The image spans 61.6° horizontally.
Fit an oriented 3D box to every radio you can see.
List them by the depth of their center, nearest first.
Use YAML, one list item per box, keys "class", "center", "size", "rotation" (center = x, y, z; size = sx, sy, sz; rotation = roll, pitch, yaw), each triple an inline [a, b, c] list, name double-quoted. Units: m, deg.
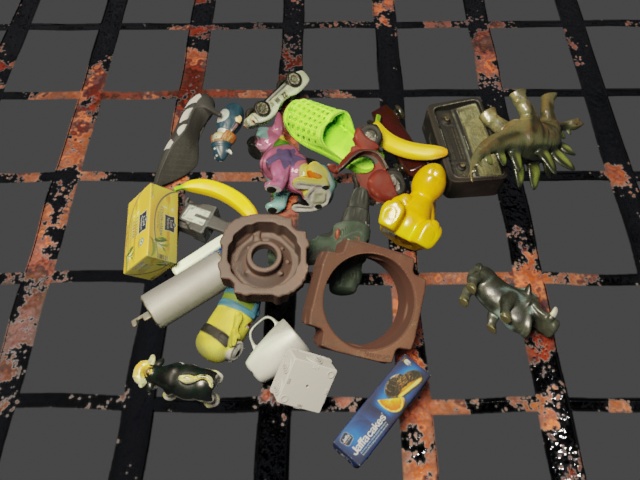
- class: "radio"
  center: [0.316, -0.205, 1.198]
  size: [0.131, 0.073, 0.230]
  rotation: [-7, 60, -4]

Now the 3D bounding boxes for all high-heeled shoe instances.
- class: "high-heeled shoe"
  center: [-0.324, -0.238, 1.238]
  size: [0.145, 0.086, 0.249]
  rotation: [29, 74, 41]

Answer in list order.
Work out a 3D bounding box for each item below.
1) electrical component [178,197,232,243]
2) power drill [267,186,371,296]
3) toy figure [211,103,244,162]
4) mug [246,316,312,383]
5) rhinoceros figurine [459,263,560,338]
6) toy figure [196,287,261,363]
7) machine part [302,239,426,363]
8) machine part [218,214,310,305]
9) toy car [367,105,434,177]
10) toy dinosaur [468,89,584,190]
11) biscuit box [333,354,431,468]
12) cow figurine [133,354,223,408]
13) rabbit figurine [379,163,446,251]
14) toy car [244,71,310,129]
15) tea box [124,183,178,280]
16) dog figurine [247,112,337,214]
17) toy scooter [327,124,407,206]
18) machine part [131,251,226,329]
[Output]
- class: "electrical component"
  center: [-0.241, -0.037, 1.130]
  size: [0.119, 0.047, 0.075]
  rotation: [17, 63, 9]
- class: "power drill"
  center: [-0.002, -0.003, 1.087]
  size: [0.207, 0.086, 0.232]
  rotation: [3, 71, -3]
- class: "toy figure"
  center: [-0.218, -0.248, 1.242]
  size: [0.058, 0.064, 0.154]
  rotation: [25, 57, -17]
- class: "mug"
  center: [-0.088, 0.199, 0.977]
  size: [0.107, 0.081, 0.109]
  rotation: [-41, 85, -12]
- class: "rhinoceros figurine"
  center: [0.360, 0.122, 1.024]
  size: [0.190, 0.073, 0.112]
  rotation: [37, 57, 21]
- class: "toy figure"
  center: [-0.165, 0.145, 1.012]
  size: [0.089, 0.082, 0.180]
  rotation: [11, 66, 19]
- class: "machine part"
  center: [0.079, 0.111, 0.980]
  size: [0.201, 0.087, 0.201]
  rotation: [16, 81, -12]
- class: "machine part"
  center: [-0.103, 0.035, 0.996]
  size: [0.179, 0.056, 0.179]
  rotation: [2, 65, -5]
- class: "toy car"
  center: [0.180, -0.224, 1.223]
  size: [0.089, 0.053, 0.202]
  rotation: [-31, 62, 7]
- class: "toy dinosaur"
  center: [0.434, -0.210, 1.128]
  size: [0.471, 0.105, 0.198]
  rotation: [-15, 74, -34]
- class: "biscuit box"
  center: [0.107, 0.296, 0.933]
  size: [0.063, 0.059, 0.203]
  rotation: [37, 68, 19]
- class: "cow figurine"
  center: [-0.260, 0.246, 0.947]
  size: [0.167, 0.098, 0.068]
  rotation: [9, 68, 6]
- class: "rabbit figurine"
  center: [0.204, -0.067, 1.078]
  size: [0.122, 0.162, 0.173]
  rotation: [23, 86, 15]
- class: "toy car"
  center: [-0.105, -0.330, 1.273]
  size: [0.056, 0.073, 0.202]
  rotation: [48, 67, -17]
- class: "tea box"
  center: [-0.340, -0.016, 1.085]
  size: [0.068, 0.098, 0.170]
  rotation: [21, 49, -39]
- class: "dog figurine"
  center: [-0.064, -0.175, 1.173]
  size: [0.192, 0.108, 0.219]
  rotation: [-4, 59, 0]
- class: "toy scooter"
  center: [0.095, -0.145, 1.149]
  size: [0.135, 0.075, 0.183]
  rotation: [-26, 93, -3]
- class: "machine part"
  center: [-0.254, 0.096, 1.041]
  size: [0.243, 0.079, 0.079]
  rotation: [-33, 66, -15]
